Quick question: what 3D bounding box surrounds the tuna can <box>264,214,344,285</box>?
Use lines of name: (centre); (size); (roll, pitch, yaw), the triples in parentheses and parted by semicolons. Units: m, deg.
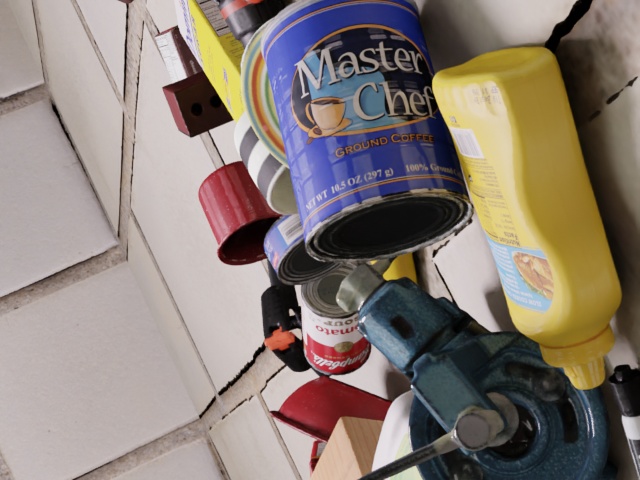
tuna can: (-0.006, 0.001, 0.951); (0.034, 0.086, 0.086); (60, 163, 28)

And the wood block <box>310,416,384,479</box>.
wood block: (0.064, 0.244, 0.842); (0.206, 0.090, 0.091); (-113, 41, -55)

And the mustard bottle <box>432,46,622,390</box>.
mustard bottle: (0.120, -0.006, 0.579); (0.096, 0.058, 0.191); (-150, 39, -72)

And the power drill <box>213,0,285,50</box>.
power drill: (-0.047, -0.215, 0.827); (0.184, 0.057, 0.188); (64, 164, -4)

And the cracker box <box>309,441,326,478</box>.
cracker box: (0.035, 0.302, 1.137); (0.213, 0.072, 0.164); (84, 177, -86)

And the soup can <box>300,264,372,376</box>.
soup can: (0.016, 0.074, 1.017); (0.068, 0.068, 0.102); (56, 161, 33)

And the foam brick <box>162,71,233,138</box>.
foam brick: (-0.116, -0.147, 1.112); (0.051, 0.078, 0.053); (31, 144, 63)

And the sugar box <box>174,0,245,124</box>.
sugar box: (-0.090, -0.185, 1.032); (0.176, 0.048, 0.093); (55, 161, 31)

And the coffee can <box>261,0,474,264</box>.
coffee can: (0.027, -0.069, 0.651); (0.103, 0.102, 0.140); (108, 151, -67)

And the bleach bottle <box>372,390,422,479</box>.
bleach bottle: (0.130, 0.209, 0.716); (0.251, 0.067, 0.103); (44, 129, 47)

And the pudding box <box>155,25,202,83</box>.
pudding box: (-0.146, -0.190, 1.219); (0.090, 0.039, 0.113); (20, 130, 70)

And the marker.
marker: (0.190, 0.127, 0.615); (0.121, 0.020, 0.020); (70, 164, -13)

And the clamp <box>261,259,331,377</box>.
clamp: (-0.034, 0.080, 1.140); (0.210, 0.036, 0.164); (6, -120, -82)

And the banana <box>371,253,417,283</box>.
banana: (0.058, -0.012, 0.812); (0.070, 0.037, 0.198); (59, 163, 25)

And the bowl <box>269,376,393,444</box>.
bowl: (0.035, 0.173, 1.032); (0.162, 0.055, 0.162); (21, 175, 2)

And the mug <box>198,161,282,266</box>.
mug: (-0.075, -0.029, 1.154); (0.117, 0.093, 0.081); (23, -144, -57)
